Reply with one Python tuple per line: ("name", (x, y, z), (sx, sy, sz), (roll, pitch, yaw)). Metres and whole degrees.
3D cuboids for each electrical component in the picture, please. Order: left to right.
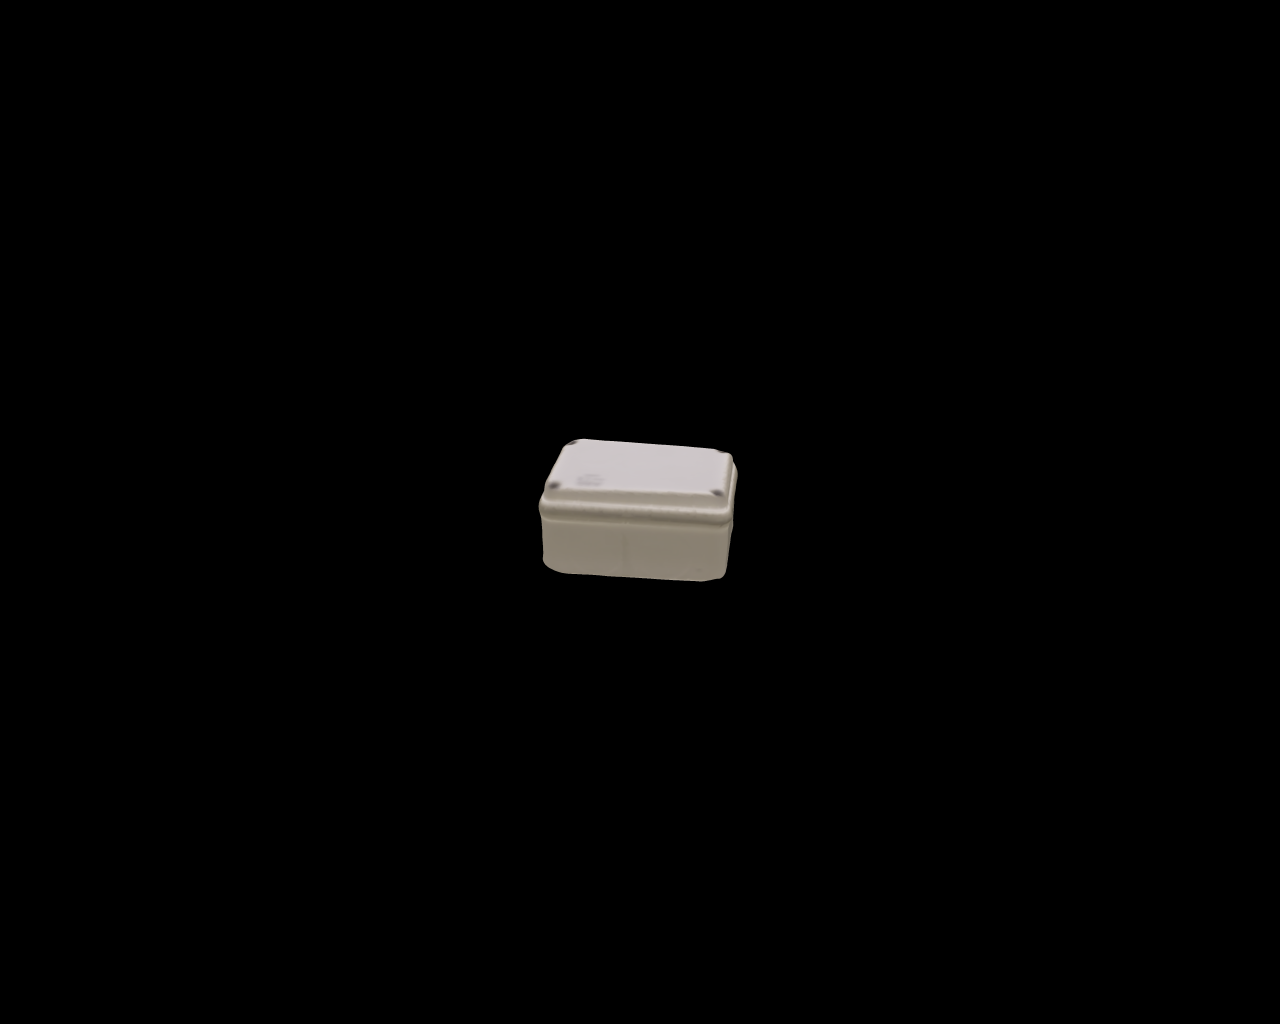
("electrical component", (0.001, -0.003, 0.650), (0.113, 0.057, 0.078), (4, 28, 7))
